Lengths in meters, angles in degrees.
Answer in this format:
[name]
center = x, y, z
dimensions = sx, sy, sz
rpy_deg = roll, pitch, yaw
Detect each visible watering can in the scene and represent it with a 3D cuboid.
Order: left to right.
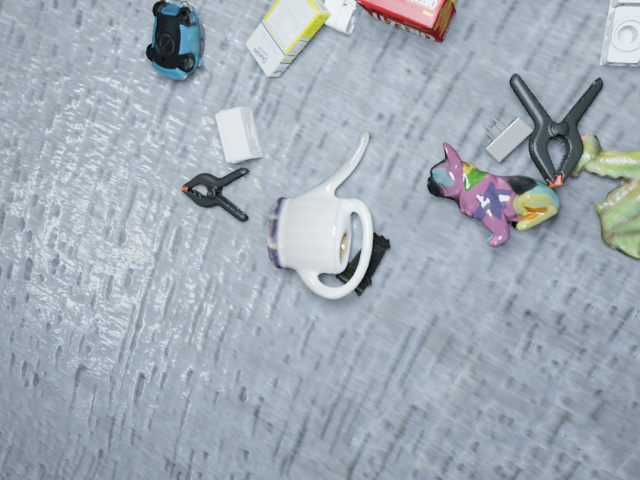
[watering can]
center = 0.003, -0.054, 1.072
dimensions = 0.224, 0.103, 0.349
rpy_deg = 3, 86, 18

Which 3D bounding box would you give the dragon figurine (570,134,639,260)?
[dragon figurine]
center = 0.616, -0.064, 0.907
dimensions = 0.412, 0.124, 0.238
rpy_deg = 44, 126, 7
